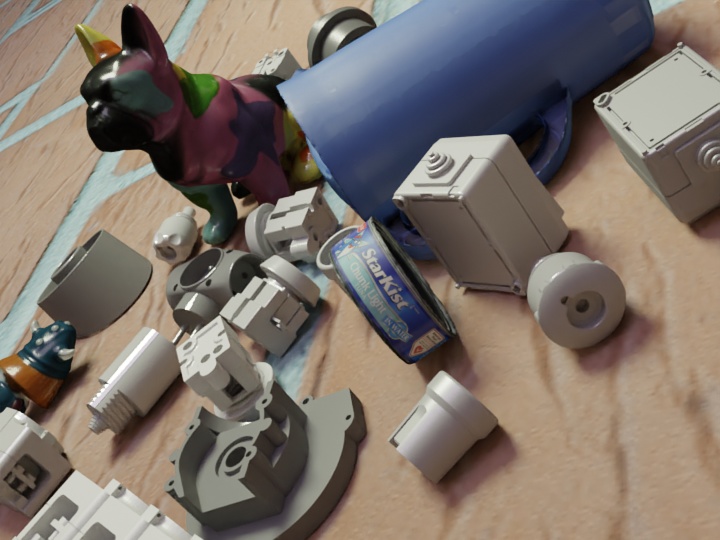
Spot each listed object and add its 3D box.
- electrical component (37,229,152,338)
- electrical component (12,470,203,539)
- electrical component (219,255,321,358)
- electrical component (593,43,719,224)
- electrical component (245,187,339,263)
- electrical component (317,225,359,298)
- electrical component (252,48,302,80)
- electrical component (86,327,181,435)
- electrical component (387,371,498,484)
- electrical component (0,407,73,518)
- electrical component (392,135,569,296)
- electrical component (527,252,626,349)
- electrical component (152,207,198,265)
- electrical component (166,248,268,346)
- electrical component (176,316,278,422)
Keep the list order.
[{"bbox_3d":[-0.244,0.012,0.981,0.099,0.064,0.099,-42,18,17],"label":"electrical component"},{"bbox_3d":[-0.106,0.165,0.554,0.061,0.089,0.150,-50,31,-19],"label":"electrical component"},{"bbox_3d":[-0.060,0.024,0.749,0.055,0.048,0.066,-53,31,-9],"label":"electrical component"},{"bbox_3d":[0.181,-0.071,0.590,0.062,0.061,0.096,-34,29,10],"label":"electrical component"},{"bbox_3d":[-0.053,-0.030,0.819,0.055,0.048,0.066,-11,39,28],"label":"electrical component"},{"bbox_3d":[0.000,0.000,0.712,0.040,0.046,0.040,-28,30,18],"label":"electrical component"},{"bbox_3d":[-0.072,-0.172,1.022,0.042,0.063,0.081,-19,35,33],"label":"electrical component"},{"bbox_3d":[-0.168,0.086,0.785,0.043,0.043,0.081,6,52,52],"label":"electrical component"},{"bbox_3d":[0.042,0.082,0.556,0.046,0.040,0.040,-48,29,-4],"label":"electrical component"},{"bbox_3d":[-0.262,0.141,0.806,0.089,0.050,0.055,2,49,50],"label":"electrical component"},{"bbox_3d":[0.071,-0.040,0.636,0.062,0.096,0.061,5,50,51],"label":"electrical component"},{"bbox_3d":[0.110,0.010,0.576,0.048,0.048,0.062,-37,22,3],"label":"electrical component"},{"bbox_3d":[-0.161,-0.034,0.958,0.035,0.035,0.061,-21,31,29],"label":"electrical component"},{"bbox_3d":[-0.115,0.026,0.810,0.077,0.044,0.079,-8,42,43],"label":"electrical component"},{"bbox_3d":[-0.086,0.069,0.703,0.048,0.055,0.066,-37,29,3],"label":"electrical component"}]
